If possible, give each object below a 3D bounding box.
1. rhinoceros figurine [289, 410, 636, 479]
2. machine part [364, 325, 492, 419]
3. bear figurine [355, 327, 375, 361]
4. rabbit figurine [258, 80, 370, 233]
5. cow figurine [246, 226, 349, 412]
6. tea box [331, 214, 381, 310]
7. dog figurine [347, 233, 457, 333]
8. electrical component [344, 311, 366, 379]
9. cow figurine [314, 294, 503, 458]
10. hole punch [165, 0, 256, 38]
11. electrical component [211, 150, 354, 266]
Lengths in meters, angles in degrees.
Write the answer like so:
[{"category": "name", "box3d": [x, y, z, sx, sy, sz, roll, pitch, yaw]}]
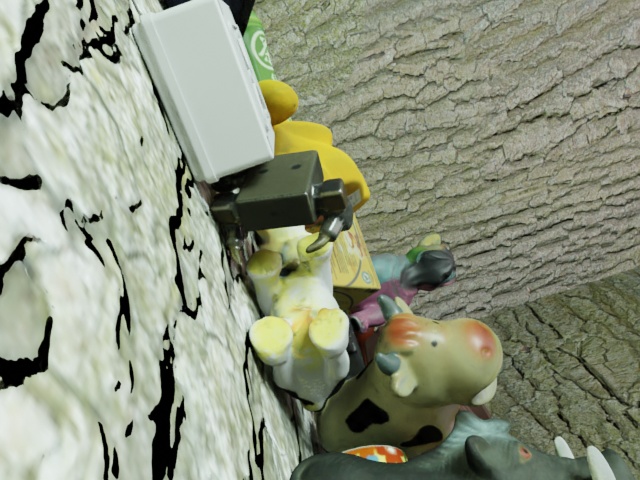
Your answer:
[{"category": "rhinoceros figurine", "box3d": [0.077, 0.155, 0.303, 0.073, 0.190, 0.112, 60, 25, -71]}, {"category": "machine part", "box3d": [0.156, 0.212, 0.744, 0.201, 0.087, 0.201, 51, 9, -11]}, {"category": "bear figurine", "box3d": [0.084, 0.200, 0.988, 0.132, 0.120, 0.195, -68, 137, -81]}, {"category": "rabbit figurine", "box3d": [-0.049, -0.087, 0.532, 0.173, 0.122, 0.162, 57, 7, 21]}, {"category": "cow figurine", "box3d": [-0.016, 0.045, 0.430, 0.167, 0.068, 0.098, -101, 179, -46]}, {"category": "tea box", "box3d": [-0.001, -0.002, 0.668, 0.098, 0.068, 0.170, 10, 54, -43]}, {"category": "dog figurine", "box3d": [0.111, 0.066, 0.863, 0.108, 0.219, 0.191, 68, -25, 3]}, {"category": "electrical component", "box3d": [0.024, 0.146, 0.739, 0.134, 0.058, 0.114, -101, 174, -73]}, {"category": "cow figurine", "box3d": [0.063, 0.119, 0.423, 0.127, 0.195, 0.085, 29, 42, -17]}, {"category": "hole punch", "box3d": [-0.109, -0.236, 0.479, 0.115, 0.092, 0.142, 118, -39, -48]}, {"category": "electrical component", "box3d": [-0.029, -0.024, 0.379, 0.078, 0.102, 0.045, -89, 167, -55]}]
